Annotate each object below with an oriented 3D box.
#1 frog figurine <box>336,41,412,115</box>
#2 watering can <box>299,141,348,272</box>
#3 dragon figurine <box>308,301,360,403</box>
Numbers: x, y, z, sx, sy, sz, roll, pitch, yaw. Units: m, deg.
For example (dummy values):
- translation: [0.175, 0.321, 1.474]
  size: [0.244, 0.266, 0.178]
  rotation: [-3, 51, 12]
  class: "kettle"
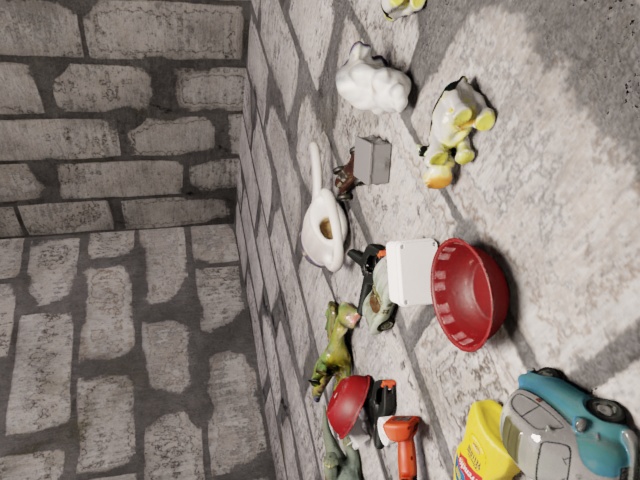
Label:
- translation: [0.105, -0.280, 0.966]
  size: [0.162, 0.122, 0.135]
  rotation: [65, -171, 31]
  class: "frog figurine"
- translation: [0.004, -0.069, 1.368]
  size: [0.220, 0.104, 0.354]
  rotation: [114, 147, -60]
  class: "watering can"
- translation: [0.035, 0.292, 1.422]
  size: [0.402, 0.122, 0.248]
  rotation: [118, 162, -58]
  class: "dragon figurine"
